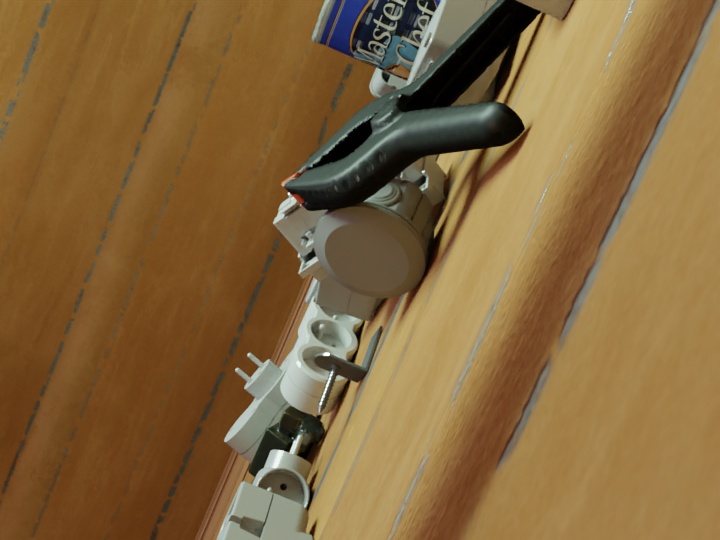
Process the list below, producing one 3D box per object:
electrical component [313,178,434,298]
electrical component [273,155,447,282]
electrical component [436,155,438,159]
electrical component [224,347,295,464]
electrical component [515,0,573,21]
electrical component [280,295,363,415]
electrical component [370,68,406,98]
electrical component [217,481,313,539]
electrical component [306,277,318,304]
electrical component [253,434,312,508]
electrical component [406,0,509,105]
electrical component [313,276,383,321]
[{"bbox_3d":[0.012,-0.024,0.750,0.080,0.080,0.051,-63,1,45],"label":"electrical component"},{"bbox_3d":[-0.002,-0.054,0.822,0.121,0.063,0.078,-33,20,21],"label":"electrical component"},{"bbox_3d":[0.036,-0.107,0.998,0.095,0.059,0.053,121,171,-60],"label":"electrical component"},{"bbox_3d":[-0.086,0.111,1.032,0.138,0.074,0.052,-52,9,-22],"label":"electrical component"},{"bbox_3d":[0.112,-0.210,0.616,0.078,0.057,0.113,-77,10,-64],"label":"electrical component"},{"bbox_3d":[-0.039,0.085,0.969,0.138,0.052,0.073,-75,9,-60],"label":"electrical component"},{"bbox_3d":[0.065,-0.211,1.047,0.057,0.078,0.113,151,141,-78],"label":"electrical component"},{"bbox_3d":[-0.070,0.198,0.738,0.095,0.059,0.053,-75,9,-61],"label":"electrical component"},{"bbox_3d":[-0.019,0.021,1.038,0.045,0.055,0.045,-157,90,-85],"label":"electrical component"},{"bbox_3d":[-0.063,0.172,0.875,0.077,0.044,0.079,122,169,-65],"label":"electrical component"},{"bbox_3d":[0.073,-0.152,0.769,0.061,0.061,0.096,119,172,-51],"label":"electrical component"},{"bbox_3d":[0.000,0.000,0.925,0.096,0.061,0.061,104,-174,-64],"label":"electrical component"}]
